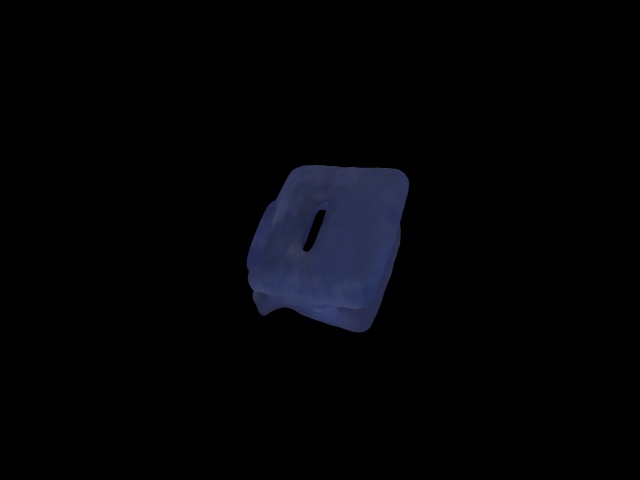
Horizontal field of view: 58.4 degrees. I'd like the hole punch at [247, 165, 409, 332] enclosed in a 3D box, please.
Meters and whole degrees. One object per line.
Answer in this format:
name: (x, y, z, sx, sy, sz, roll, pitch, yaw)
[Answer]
hole punch: (0.004, 0.001, 0.400, 0.101, 0.091, 0.109, 17, 68, 7)
